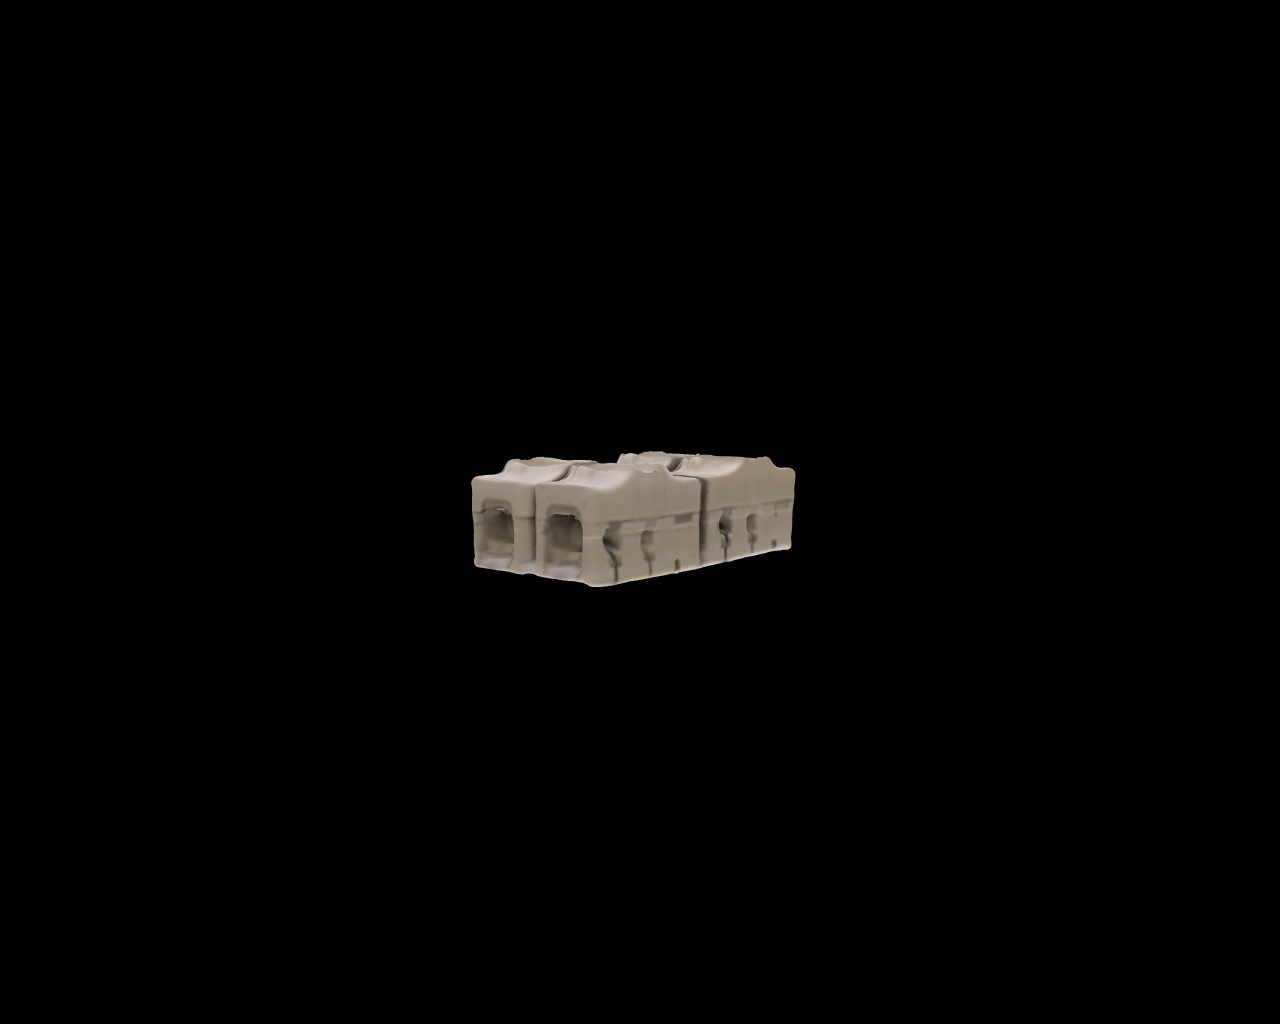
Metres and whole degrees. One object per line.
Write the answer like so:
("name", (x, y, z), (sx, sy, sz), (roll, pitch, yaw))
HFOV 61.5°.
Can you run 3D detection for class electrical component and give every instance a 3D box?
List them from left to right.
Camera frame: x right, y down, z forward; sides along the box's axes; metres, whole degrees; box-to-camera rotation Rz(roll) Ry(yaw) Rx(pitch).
("electrical component", (0.001, -0.003, 0.650), (0.105, 0.060, 0.186), (6, 9, 43))
